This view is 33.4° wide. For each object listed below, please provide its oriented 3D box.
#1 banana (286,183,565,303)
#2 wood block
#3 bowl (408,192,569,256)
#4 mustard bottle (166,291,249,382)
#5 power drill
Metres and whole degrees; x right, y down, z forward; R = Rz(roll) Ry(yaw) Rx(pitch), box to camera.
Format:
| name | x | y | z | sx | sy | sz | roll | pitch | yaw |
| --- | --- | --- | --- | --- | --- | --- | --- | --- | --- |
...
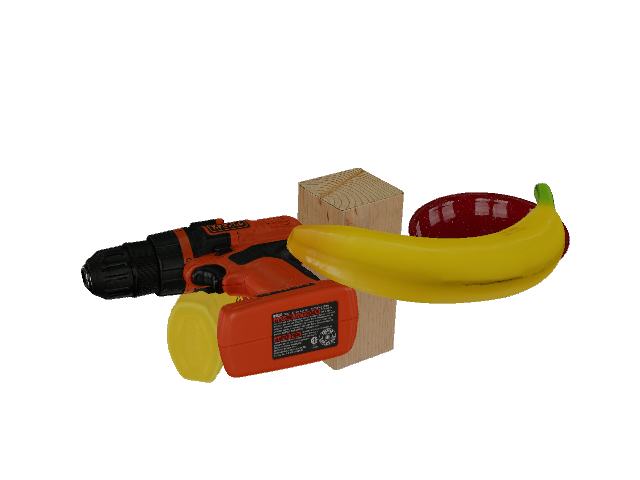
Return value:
| name | x | y | z | sx | sy | sz | roll | pitch | yaw |
| --- | --- | --- | --- | --- | --- | --- | --- | --- | --- |
| banana | 0.076 | 0.008 | 0.616 | 0.197 | 0.037 | 0.070 | -9 | 40 | -33 |
| wood block | 0.030 | 0.033 | 1.242 | 0.090 | 0.206 | 0.090 | -16 | 31 | -31 |
| bowl | 0.169 | 0.012 | 1.089 | 0.162 | 0.055 | 0.162 | 0 | 32 | 0 |
| mustard bottle | -0.098 | 0.054 | 1.099 | 0.058 | 0.096 | 0.191 | 5 | 31 | 13 |
| power drill | -0.070 | 0.035 | 0.792 | 0.184 | 0.057 | 0.188 | -12 | 25 | -22 |
